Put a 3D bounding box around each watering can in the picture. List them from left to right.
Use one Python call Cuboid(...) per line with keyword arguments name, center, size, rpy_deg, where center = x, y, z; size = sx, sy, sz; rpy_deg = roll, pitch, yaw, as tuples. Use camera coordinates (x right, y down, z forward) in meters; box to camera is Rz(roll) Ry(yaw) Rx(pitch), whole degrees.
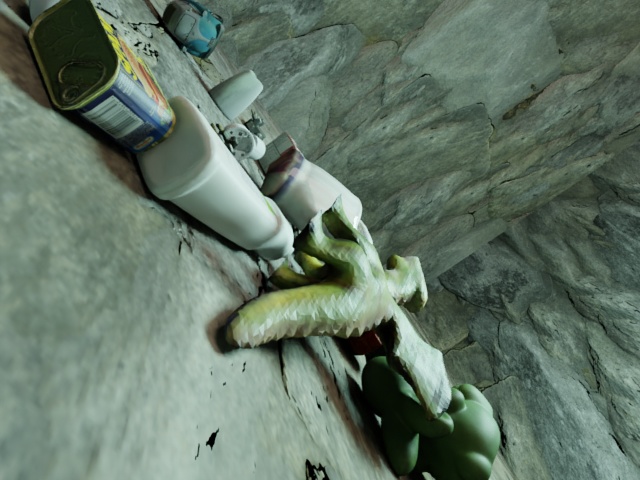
Cuboid(name="watering can", center=(0.003, -0.043, 0.845), size=(0.223, 0.103, 0.353), rpy_deg=(36, 15, -14))

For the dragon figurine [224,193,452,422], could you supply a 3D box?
Cuboid(name="dragon figurine", center=(0.057, 0.084, 0.547), size=(0.243, 0.120, 0.416), rpy_deg=(42, 24, -1))
